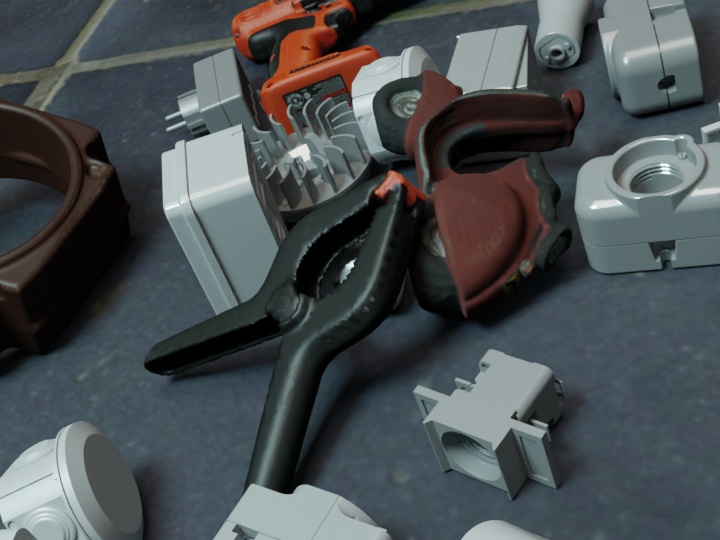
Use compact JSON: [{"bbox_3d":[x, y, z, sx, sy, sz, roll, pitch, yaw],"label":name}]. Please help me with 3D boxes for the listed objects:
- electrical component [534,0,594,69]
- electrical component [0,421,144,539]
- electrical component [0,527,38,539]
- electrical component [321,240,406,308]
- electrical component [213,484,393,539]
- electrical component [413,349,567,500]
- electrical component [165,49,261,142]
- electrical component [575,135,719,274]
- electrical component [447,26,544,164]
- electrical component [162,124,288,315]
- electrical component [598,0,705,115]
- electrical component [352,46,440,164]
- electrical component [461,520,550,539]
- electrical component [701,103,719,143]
[{"bbox_3d":[0.155,-0.186,0.826,0.044,0.044,0.065,-3,49,24],"label":"electrical component"},{"bbox_3d":[-0.161,0.130,0.607,0.051,0.080,0.080,-26,39,7],"label":"electrical component"},{"bbox_3d":[-0.143,0.192,0.473,0.062,0.150,0.089,-10,42,20],"label":"electrical component"},{"bbox_3d":[0.000,0.000,0.689,0.047,0.055,0.055,-1,45,21],"label":"electrical component"},{"bbox_3d":[-0.024,0.147,0.541,0.089,0.050,0.055,11,51,35],"label":"electrical component"},{"bbox_3d":[0.074,0.079,0.574,0.081,0.042,0.063,17,53,38],"label":"electrical component"},{"bbox_3d":[-0.129,-0.136,0.907,0.076,0.047,0.083,-21,40,4],"label":"electrical component"},{"bbox_3d":[0.178,-0.039,0.637,0.095,0.059,0.053,-5,43,22],"label":"electrical component"},{"bbox_3d":[0.101,-0.131,0.774,0.061,0.061,0.096,-4,44,23],"label":"electrical component"},{"bbox_3d":[-0.085,-0.029,0.717,0.057,0.113,0.078,-18,40,3],"label":"electrical component"},{"bbox_3d":[0.202,-0.155,0.756,0.059,0.053,0.095,-11,42,15],"label":"electrical component"},{"bbox_3d":[0.032,-0.118,0.782,0.051,0.080,0.080,-12,41,23],"label":"electrical component"},{"bbox_3d":[0.073,0.160,0.478,0.077,0.044,0.079,7,78,66],"label":"electrical component"},{"bbox_3d":[0.254,-0.076,0.653,0.081,0.042,0.063,-21,43,6],"label":"electrical component"}]
